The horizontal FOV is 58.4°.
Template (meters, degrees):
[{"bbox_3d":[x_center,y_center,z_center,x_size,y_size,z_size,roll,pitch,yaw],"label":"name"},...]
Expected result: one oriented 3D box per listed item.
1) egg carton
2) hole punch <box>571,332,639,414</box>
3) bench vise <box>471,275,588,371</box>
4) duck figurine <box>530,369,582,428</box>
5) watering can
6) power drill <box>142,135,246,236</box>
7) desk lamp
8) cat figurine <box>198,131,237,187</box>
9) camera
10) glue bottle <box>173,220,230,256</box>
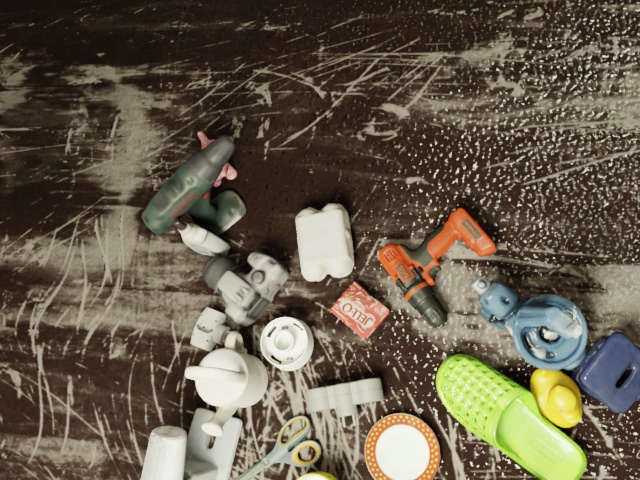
[{"bbox_3d":[0.010,0.004,1.108,0.107,0.069,0.150,-12,71,10],"label":"egg carton"},{"bbox_3d":[0.480,0.214,0.924,0.101,0.091,0.109,38,85,20],"label":"hole punch"},{"bbox_3d":[0.332,0.132,0.914,0.207,0.220,0.121,18,78,18],"label":"bench vise"},{"bbox_3d":[0.390,0.255,0.936,0.077,0.086,0.104,-27,69,4],"label":"duck figurine"},{"bbox_3d":[-0.166,0.251,1.009,0.101,0.194,0.173,-17,70,8],"label":"watering can"},{"bbox_3d":[-0.225,-0.088,1.117,0.229,0.209,0.075,-41,69,-1],"label":"power drill"},{"bbox_3d":[-0.238,0.395,0.972,0.117,0.214,0.203,9,76,16],"label":"desk lamp"},{"bbox_3d":[-0.224,-0.168,1.189,0.067,0.118,0.127,-23,70,6],"label":"cat figurine"},{"bbox_3d":[-0.156,0.073,1.109,0.136,0.101,0.143,37,85,20],"label":"camera"},{"bbox_3d":[-0.240,-0.007,1.114,0.078,0.173,0.037,11,76,16],"label":"glue bottle"}]
